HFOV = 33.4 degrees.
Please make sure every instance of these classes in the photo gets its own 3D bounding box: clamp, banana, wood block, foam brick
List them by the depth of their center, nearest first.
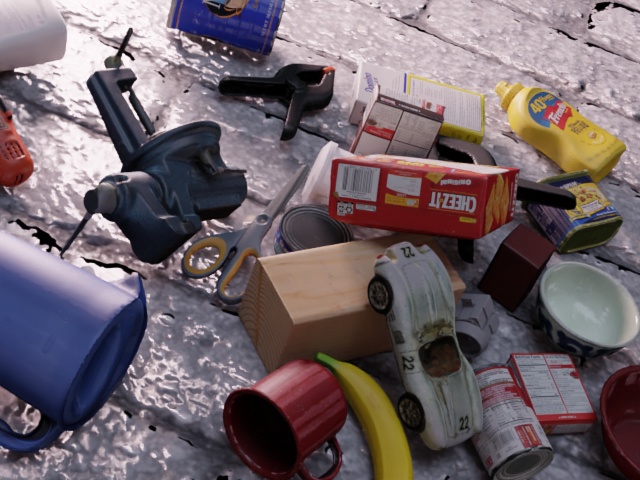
[{"bbox_3d":[0.052,0.193,1.020,0.069,0.037,0.198,-4,50,-27],"label":"banana"},{"bbox_3d":[0.033,0.062,1.102,0.205,0.091,0.090,-10,52,-29],"label":"wood block"},{"bbox_3d":[0.225,0.031,1.220,0.051,0.078,0.052,35,45,16],"label":"foam brick"},{"bbox_3d":[0.184,-0.062,1.308,0.164,0.036,0.210,-32,51,-22],"label":"clamp"},{"bbox_3d":[-0.046,-0.192,1.357,0.120,0.039,0.171,38,39,8],"label":"clamp"}]

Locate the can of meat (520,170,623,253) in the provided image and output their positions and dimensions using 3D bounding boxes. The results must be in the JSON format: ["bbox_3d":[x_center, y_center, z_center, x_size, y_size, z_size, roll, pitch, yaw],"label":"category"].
[{"bbox_3d":[0.318,-0.035,1.338,0.101,0.057,0.084,-12,55,-30],"label":"can of meat"}]

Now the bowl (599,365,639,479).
[{"bbox_3d":[0.354,0.211,1.111,0.162,0.055,0.162,11,44,-12],"label":"bowl"}]

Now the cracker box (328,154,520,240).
[{"bbox_3d":[0.119,-0.051,1.162,0.164,0.072,0.213,8,8,18],"label":"cracker box"}]

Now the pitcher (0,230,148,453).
[{"bbox_3d":[-0.291,0.066,0.952,0.243,0.145,0.149,27,31,10],"label":"pitcher"}]

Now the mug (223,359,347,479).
[{"bbox_3d":[-0.022,0.171,0.981,0.081,0.093,0.117,-29,78,-45],"label":"mug"}]

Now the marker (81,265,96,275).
[{"bbox_3d":[-0.212,0.075,1.042,0.020,0.020,0.121,-9,52,-29],"label":"marker"}]

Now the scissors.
[{"bbox_3d":[-0.083,-0.017,1.155,0.096,0.016,0.201,13,54,8],"label":"scissors"}]

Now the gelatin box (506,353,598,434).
[{"bbox_3d":[0.243,0.162,1.133,0.073,0.030,0.089,1,47,-19],"label":"gelatin box"}]

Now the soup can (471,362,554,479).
[{"bbox_3d":[0.181,0.182,1.060,0.068,0.069,0.102,-3,49,-25],"label":"soup can"}]

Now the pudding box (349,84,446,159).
[{"bbox_3d":[0.091,-0.122,1.291,0.090,0.114,0.039,17,41,-6],"label":"pudding box"}]

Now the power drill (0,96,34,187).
[{"bbox_3d":[-0.414,-0.118,1.104,0.187,0.057,0.184,-23,70,-35],"label":"power drill"}]

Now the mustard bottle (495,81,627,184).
[{"bbox_3d":[0.317,-0.155,1.454,0.192,0.058,0.096,40,49,19],"label":"mustard bottle"}]

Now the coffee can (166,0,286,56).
[{"bbox_3d":[-0.121,-0.309,1.395,0.140,0.103,0.102,15,44,-8],"label":"coffee can"}]

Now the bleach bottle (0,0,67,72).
[{"bbox_3d":[-0.425,-0.230,1.225,0.250,0.068,0.103,-20,58,-33],"label":"bleach bottle"}]

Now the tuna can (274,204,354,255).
[{"bbox_3d":[-0.008,0.001,1.186,0.086,0.034,0.086,11,44,-12],"label":"tuna can"}]

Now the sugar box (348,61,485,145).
[{"bbox_3d":[0.128,-0.173,1.405,0.176,0.048,0.093,13,44,-4],"label":"sugar box"}]
